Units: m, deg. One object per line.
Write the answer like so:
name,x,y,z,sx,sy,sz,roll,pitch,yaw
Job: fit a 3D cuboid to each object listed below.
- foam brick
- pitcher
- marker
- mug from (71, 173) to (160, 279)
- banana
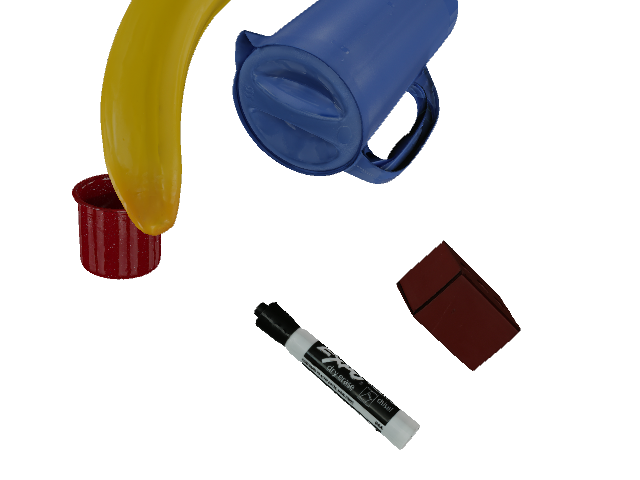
foam brick,0.106,0.051,0.820,0.078,0.051,0.053,43,12,-27
pitcher,0.042,-0.170,1.003,0.145,0.149,0.242,12,42,30
marker,0.007,0.078,0.639,0.121,0.020,0.020,39,11,13
mug,-0.202,-0.019,1.089,0.093,0.081,0.117,5,26,1
banana,-0.063,-0.093,0.504,0.070,0.197,0.037,18,-30,11
